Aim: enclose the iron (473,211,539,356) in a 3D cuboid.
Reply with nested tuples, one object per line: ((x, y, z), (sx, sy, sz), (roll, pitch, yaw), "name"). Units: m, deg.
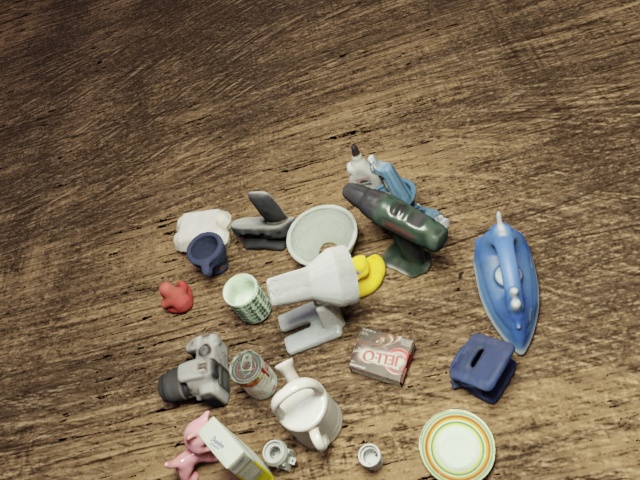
((0.364, 0.076, 1.099), (0.118, 0.142, 0.258), (-10, 54, 12), "iron")

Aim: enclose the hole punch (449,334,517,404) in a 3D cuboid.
((0.294, 0.229, 1.047), (0.100, 0.091, 0.109), (25, 67, 31), "hole punch")

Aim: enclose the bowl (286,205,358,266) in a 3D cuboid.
((0.012, 0.005, 1.309), (0.167, 0.075, 0.167), (-9, 54, 13), "bowl")

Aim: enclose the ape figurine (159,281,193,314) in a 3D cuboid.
((-0.340, 0.127, 1.330), (0.078, 0.092, 0.076), (-39, 53, -10), "ape figurine")

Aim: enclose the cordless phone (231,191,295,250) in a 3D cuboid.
((-0.148, -0.061, 1.338), (0.147, 0.185, 0.094), (-2, 56, 17), "cordless phone")

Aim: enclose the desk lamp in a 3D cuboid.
((-0.010, 0.119, 1.148), (0.203, 0.214, 0.117), (-23, 52, 2), "desk lamp")

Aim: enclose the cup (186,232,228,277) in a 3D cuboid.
((-0.254, 0.052, 1.352), (0.091, 0.095, 0.117), (-17, 53, 6), "cup")

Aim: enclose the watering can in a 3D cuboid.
((-0.035, 0.299, 1.043), (0.172, 0.194, 0.101), (34, 72, 34), "watering can")

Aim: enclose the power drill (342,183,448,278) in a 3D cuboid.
((0.160, -0.016, 1.190), (0.228, 0.209, 0.076), (24, 66, 31), "power drill")

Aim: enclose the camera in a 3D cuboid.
((-0.267, 0.276, 1.195), (0.136, 0.101, 0.143), (-15, 53, 8), "camera")

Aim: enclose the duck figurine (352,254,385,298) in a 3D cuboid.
((0.092, 0.064, 1.234), (0.077, 0.086, 0.105), (34, 72, 34), "duck figurine")

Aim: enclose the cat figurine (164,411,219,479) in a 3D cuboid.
((-0.240, 0.394, 1.093), (0.128, 0.118, 0.067), (-41, 54, -12), "cat figurine")

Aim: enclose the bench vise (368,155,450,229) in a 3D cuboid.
((0.183, -0.095, 1.230), (0.206, 0.220, 0.121), (10, 60, 24), "bench vise")

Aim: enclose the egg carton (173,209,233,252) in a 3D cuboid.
((-0.292, -0.019, 1.431), (0.150, 0.069, 0.107), (-7, 54, 14), "egg carton")

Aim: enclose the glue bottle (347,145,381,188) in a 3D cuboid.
((0.096, -0.160, 1.334), (0.078, 0.173, 0.037), (-14, 53, 9), "glue bottle")
